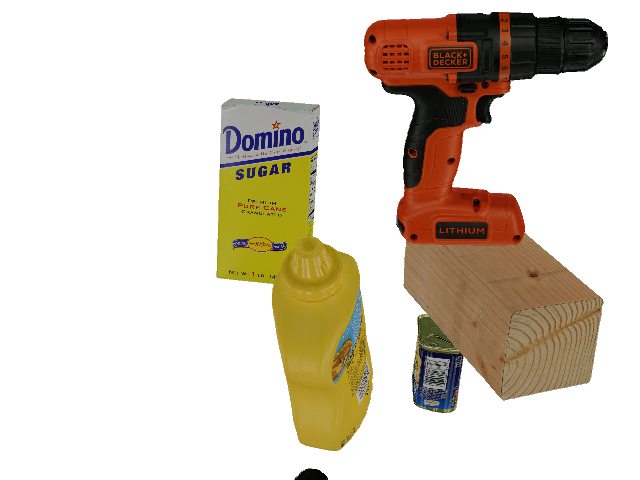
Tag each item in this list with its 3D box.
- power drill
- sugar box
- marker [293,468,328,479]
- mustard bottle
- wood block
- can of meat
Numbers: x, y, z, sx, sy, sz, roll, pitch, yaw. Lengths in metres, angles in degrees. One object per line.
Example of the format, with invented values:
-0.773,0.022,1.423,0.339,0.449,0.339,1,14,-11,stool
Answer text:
0.129,-0.089,0.848,0.184,0.188,0.057,1,27,8,power drill
-0.052,-0.047,1.049,0.093,0.176,0.048,5,17,10,sugar box
-0.031,0.135,0.480,0.020,0.020,0.120,0,17,33,marker
0.002,0.063,0.747,0.058,0.096,0.191,10,-36,14,mustard bottle
0.161,0.048,0.990,0.090,0.090,0.206,-8,28,-18,wood block
0.140,0.146,1.276,0.057,0.084,0.102,6,19,2,can of meat
